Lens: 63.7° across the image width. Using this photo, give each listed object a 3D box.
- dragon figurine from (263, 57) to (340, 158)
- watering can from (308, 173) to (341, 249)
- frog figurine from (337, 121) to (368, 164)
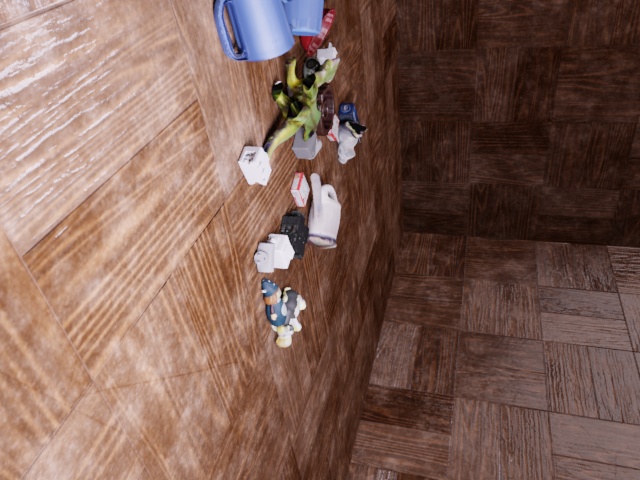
[{"bbox_3d":[-0.048,-0.358,1.473,0.412,0.123,0.240,-66,157,-6],"label":"dragon figurine"},{"bbox_3d":[0.005,-0.088,1.745,0.344,0.104,0.226,39,57,-71],"label":"watering can"},{"bbox_3d":[0.104,-0.396,2.079,0.156,0.122,0.141,-53,-164,37],"label":"frog figurine"}]
